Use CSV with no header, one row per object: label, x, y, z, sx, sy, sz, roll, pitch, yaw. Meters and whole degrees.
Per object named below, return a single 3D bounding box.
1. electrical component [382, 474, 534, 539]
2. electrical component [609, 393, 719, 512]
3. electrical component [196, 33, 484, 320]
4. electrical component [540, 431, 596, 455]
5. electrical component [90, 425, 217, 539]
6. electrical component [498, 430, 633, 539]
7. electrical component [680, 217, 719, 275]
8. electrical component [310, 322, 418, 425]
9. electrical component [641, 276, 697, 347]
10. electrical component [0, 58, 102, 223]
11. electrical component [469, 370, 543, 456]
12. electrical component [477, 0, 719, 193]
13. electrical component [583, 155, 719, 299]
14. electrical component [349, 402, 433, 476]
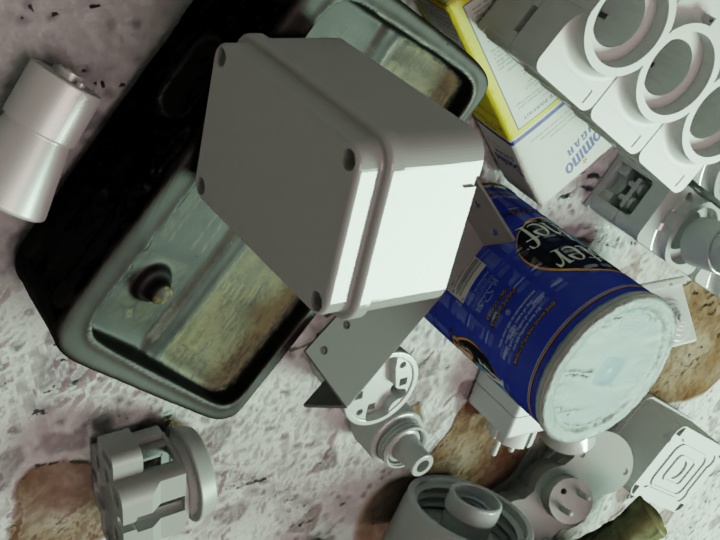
electrical component,0.076,0.193,0.796,0.108,0.108,0.060,5,111,-41
electrical component,0.264,0.160,0.955,0.113,0.057,0.078,28,101,-47
electrical component,-0.013,-0.041,0.431,0.057,0.113,0.078,-9,126,-36
electrical component,0.168,0.111,0.851,0.045,0.045,0.055,-19,131,-27
electrical component,-0.119,0.123,0.620,0.057,0.058,0.078,-14,128,-28
electrical component,0.164,0.183,0.869,0.138,0.074,0.052,-38,96,-8
electrical component,0.245,-0.012,0.711,0.044,0.065,0.044,-9,109,-27
electrical component,0.001,0.061,0.676,0.055,0.047,0.055,-21,132,-25
electrical component,0.178,0.042,0.768,0.100,0.100,0.048,-8,82,-34
electrical component,-0.144,-0.059,0.475,0.044,0.044,0.065,26,98,-47
electrical component,0.118,0.107,0.806,0.066,0.047,0.076,-4,123,-37
electrical component,0.149,-0.115,0.568,0.150,0.061,0.089,29,103,-41
electrical component,0.261,-0.047,0.794,0.186,0.060,0.105,24,104,-46
electrical component,0.024,0.112,0.722,0.043,0.062,0.043,-21,132,-26
